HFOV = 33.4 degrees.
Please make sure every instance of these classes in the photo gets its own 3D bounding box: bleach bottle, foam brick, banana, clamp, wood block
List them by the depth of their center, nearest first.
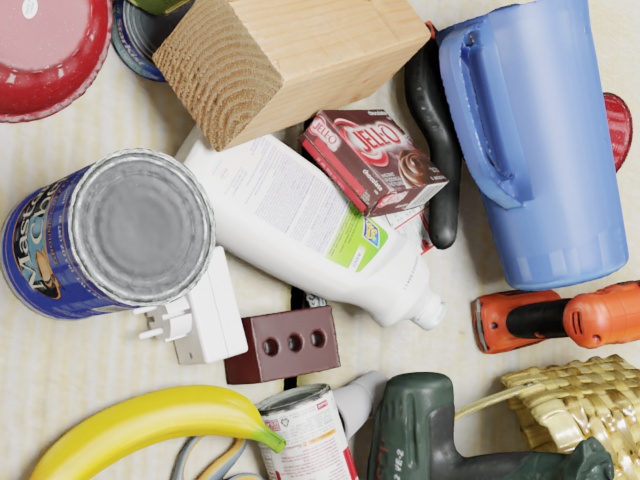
[{"bbox_3d":[-0.124,0.142,0.777,0.197,0.070,0.037,-10,129,-26],"label":"banana"},{"bbox_3d":[-0.016,-0.150,0.828,0.205,0.090,0.091,-28,80,-50],"label":"wood block"},{"bbox_3d":[-0.006,0.001,0.850,0.250,0.068,0.102,35,62,-15],"label":"bleach bottle"},{"bbox_3d":[-0.032,0.083,0.850,0.078,0.051,0.053,-7,87,-34],"label":"foam brick"},{"bbox_3d":[0.130,-0.098,0.987,0.164,0.036,0.210,-6,80,-51],"label":"clamp"}]

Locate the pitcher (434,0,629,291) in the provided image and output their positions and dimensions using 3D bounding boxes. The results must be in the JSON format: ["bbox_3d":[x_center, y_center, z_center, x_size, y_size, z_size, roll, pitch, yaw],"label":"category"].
[{"bbox_3d":[0.182,-0.081,0.919,0.149,0.145,0.243,-14,93,-3],"label":"pitcher"}]

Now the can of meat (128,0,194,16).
[{"bbox_3d":[-0.101,-0.218,0.777,0.057,0.102,0.084,34,68,-25],"label":"can of meat"}]

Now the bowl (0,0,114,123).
[{"bbox_3d":[-0.212,-0.162,0.746,0.161,0.055,0.162,-4,98,-31],"label":"bowl"}]

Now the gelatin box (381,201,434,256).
[{"bbox_3d":[0.063,-0.014,0.941,0.089,0.030,0.073,-33,102,-35],"label":"gelatin box"}]

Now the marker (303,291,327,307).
[{"bbox_3d":[-0.005,0.046,0.894,0.020,0.020,0.121,-13,90,-34],"label":"marker"}]

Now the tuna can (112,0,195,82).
[{"bbox_3d":[-0.121,-0.168,0.839,0.086,0.034,0.086,5,80,-33],"label":"tuna can"}]

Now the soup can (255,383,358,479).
[{"bbox_3d":[-0.009,0.172,0.843,0.068,0.069,0.102,-18,92,-34],"label":"soup can"}]

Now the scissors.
[{"bbox_3d":[-0.110,0.224,0.800,0.096,0.016,0.201,48,61,-18],"label":"scissors"}]

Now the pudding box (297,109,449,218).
[{"bbox_3d":[0.045,-0.065,0.878,0.090,0.039,0.113,50,25,15],"label":"pudding box"}]

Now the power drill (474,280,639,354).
[{"bbox_3d":[0.245,0.063,0.955,0.184,0.188,0.057,-6,85,-32],"label":"power drill"}]

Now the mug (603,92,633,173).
[{"bbox_3d":[0.239,-0.114,1.044,0.081,0.093,0.117,7,48,-28],"label":"mug"}]

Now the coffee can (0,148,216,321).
[{"bbox_3d":[-0.149,0.000,0.732,0.102,0.141,0.103,5,80,-33],"label":"coffee can"}]
